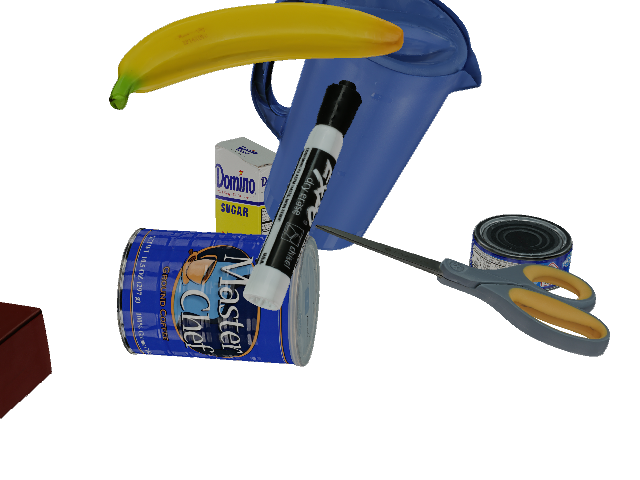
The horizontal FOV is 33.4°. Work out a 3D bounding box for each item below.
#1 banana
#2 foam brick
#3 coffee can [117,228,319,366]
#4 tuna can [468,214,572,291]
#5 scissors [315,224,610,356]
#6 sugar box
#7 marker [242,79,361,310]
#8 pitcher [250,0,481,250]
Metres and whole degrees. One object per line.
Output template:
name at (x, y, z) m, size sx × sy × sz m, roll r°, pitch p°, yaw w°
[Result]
banana at (-0.047, -0.122, 0.683) m, size 0.197 × 0.070 × 0.037 m, roll -17°, pitch -36°, yaw -17°
foam brick at (-0.226, 0.082, 0.713) m, size 0.053 × 0.051 × 0.078 m, roll 7°, pitch 29°, yaw 23°
coffee can at (-0.077, 0.044, 0.847) m, size 0.140 × 0.103 × 0.102 m, roll 3°, pitch 0°, yaw 9°
tuna can at (0.171, 0.010, 0.912) m, size 0.086 × 0.034 × 0.086 m, roll 1°, pitch 27°, yaw -1°
scissors at (0.103, 0.019, 0.720) m, size 0.202 × 0.016 × 0.096 m, roll 27°, pitch 30°, yaw 16°
sugar box at (-0.076, -0.014, 1.153) m, size 0.048 × 0.176 × 0.093 m, roll -17°, pitch 29°, yaw -32°
marker at (-0.007, -0.024, 0.512) m, size 0.020 × 0.121 × 0.020 m, roll 19°, pitch -19°, yaw 7°
pitcher at (0.020, -0.110, 0.963) m, size 0.144 × 0.149 × 0.243 m, roll -12°, pitch -35°, yaw -33°
